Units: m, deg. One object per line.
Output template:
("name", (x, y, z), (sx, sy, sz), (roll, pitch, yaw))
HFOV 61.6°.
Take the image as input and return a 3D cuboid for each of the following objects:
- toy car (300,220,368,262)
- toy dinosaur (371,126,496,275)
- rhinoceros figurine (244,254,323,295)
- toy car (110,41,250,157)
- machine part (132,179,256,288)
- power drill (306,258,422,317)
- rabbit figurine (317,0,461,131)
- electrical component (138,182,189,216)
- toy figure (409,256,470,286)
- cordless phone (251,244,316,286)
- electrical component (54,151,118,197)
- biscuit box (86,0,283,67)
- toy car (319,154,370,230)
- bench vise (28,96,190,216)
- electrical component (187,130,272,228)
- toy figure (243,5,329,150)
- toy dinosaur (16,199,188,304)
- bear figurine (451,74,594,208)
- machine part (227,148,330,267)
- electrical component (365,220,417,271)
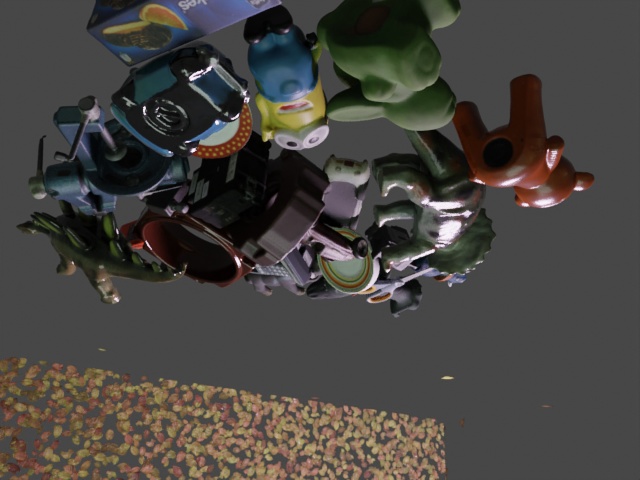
("toy car", (-0.002, -0.003, 0.896), (0.089, 0.053, 0.202), (-10, 150, 40))
("toy dinosaur", (0.177, -0.063, 0.797), (0.192, 0.131, 0.404), (-10, 150, -1))
("rhinoceros figurine", (-0.070, 0.062, 1.144), (0.190, 0.073, 0.112), (-8, 141, 27))
("toy car", (-0.152, -0.173, 0.608), (0.162, 0.103, 0.109), (-23, 135, 33))
("machine part", (-0.208, -0.008, 0.928), (0.201, 0.087, 0.201), (36, 145, -18))
("power drill", (0.109, 0.108, 1.211), (0.207, 0.086, 0.232), (25, 145, -24))
("rabbit figurine", (0.078, -0.169, 0.569), (0.159, 0.121, 0.170), (-4, 151, 31))
("electrical component", (-0.230, -0.069, 0.818), (0.094, 0.063, 0.021), (16, 152, 28))
("toy figure", (0.241, 0.051, 1.086), (0.154, 0.058, 0.064), (19, 156, -38))
("cordless phone", (-0.112, 0.019, 1.032), (0.184, 0.089, 0.146), (1, 145, 24))
("electrical component", (-0.372, -0.104, 0.865), (0.102, 0.045, 0.078), (10, 126, -18))
("biscuit box", (-0.132, -0.237, 0.525), (0.203, 0.059, 0.062), (-10, 151, 27))
("toy car", (0.034, -0.070, 0.859), (0.074, 0.056, 0.201), (10, 158, 1))
("bench vise", (-0.297, -0.114, 0.718), (0.224, 0.129, 0.240), (1, 162, -4))
("electrical component", (-0.136, -0.085, 0.783), (0.134, 0.115, 0.058), (-20, 142, 41))
("toy figure", (-0.032, -0.180, 0.612), (0.082, 0.089, 0.180), (10, 149, 21))
("toy dinosaur", (-0.387, 0.017, 0.939), (0.472, 0.105, 0.198), (15, 144, 26))
("bear figurine", (0.271, -0.114, 0.700), (0.120, 0.132, 0.196), (-19, 165, 41))
("machine part", (-0.065, -0.050, 0.776), (0.056, 0.179, 0.179), (35, 142, -31))
("electrical component", (0.144, 0.016, 0.990), (0.119, 0.075, 0.047), (23, 127, -28))
